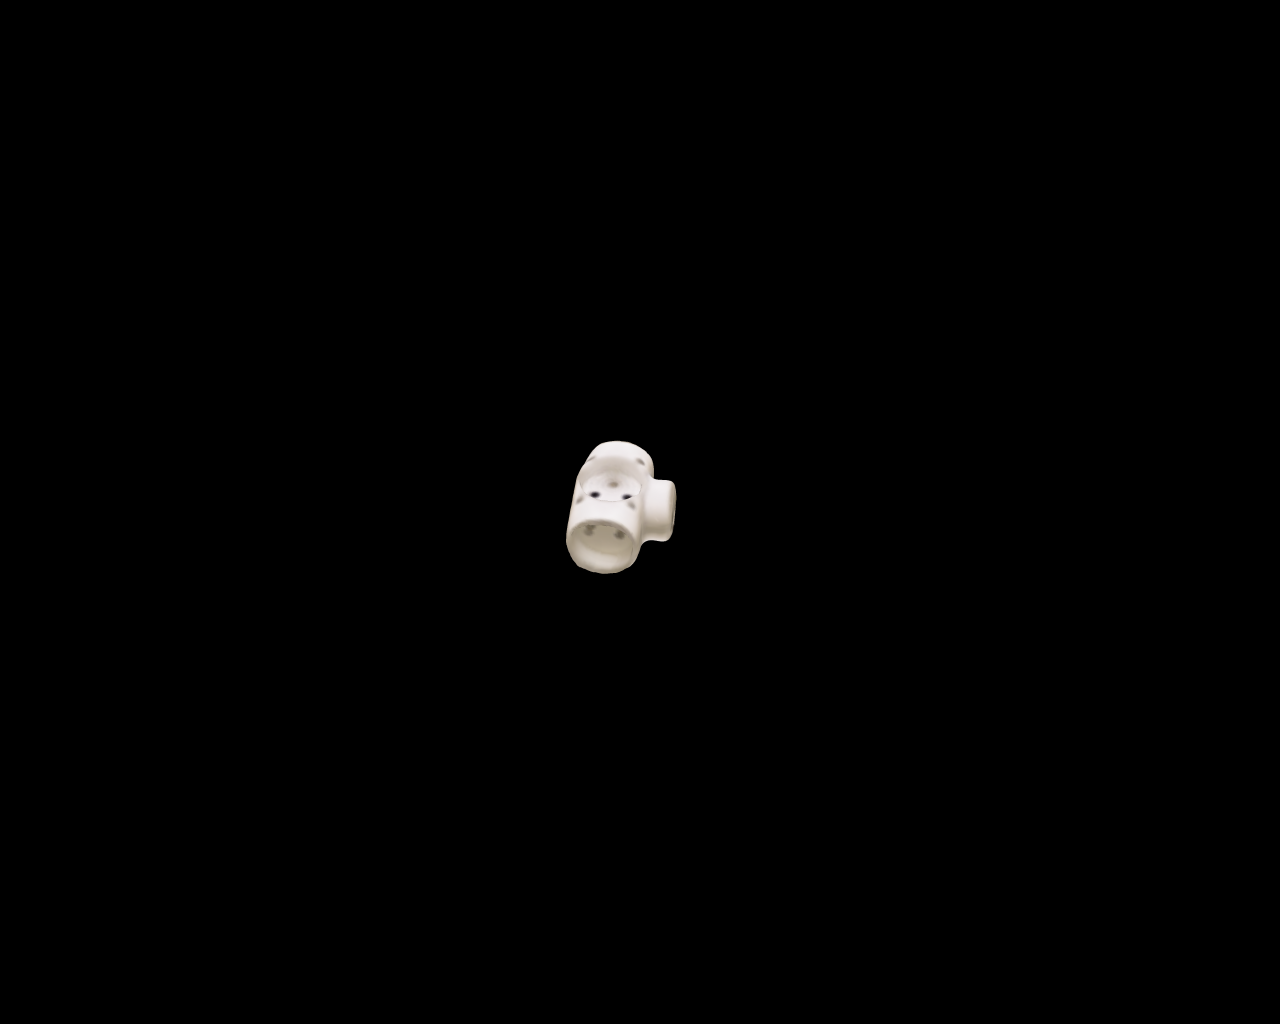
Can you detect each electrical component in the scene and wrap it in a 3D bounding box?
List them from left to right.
[{"bbox_3d":[0.001,-0.003,0.650,0.079,0.044,0.077,5,40,6],"label":"electrical component"}]
